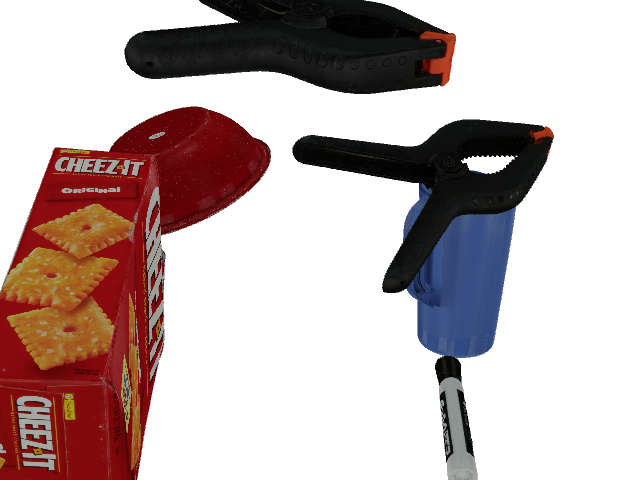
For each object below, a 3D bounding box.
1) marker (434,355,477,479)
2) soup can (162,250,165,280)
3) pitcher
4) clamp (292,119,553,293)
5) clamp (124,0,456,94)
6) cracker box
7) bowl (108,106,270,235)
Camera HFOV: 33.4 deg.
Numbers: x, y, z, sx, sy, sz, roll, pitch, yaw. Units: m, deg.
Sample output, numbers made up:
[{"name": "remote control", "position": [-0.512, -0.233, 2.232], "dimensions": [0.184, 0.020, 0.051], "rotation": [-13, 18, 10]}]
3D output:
[{"name": "marker", "position": [0.091, 0.119, 0.725], "dimensions": [0.020, 0.020, 0.121], "rotation": [0, 32, 1]}, {"name": "soup can", "position": [-0.197, 0.061, 1.110], "dimensions": [0.068, 0.102, 0.068], "rotation": [5, 21, -2]}, {"name": "pitcher", "position": [0.185, 0.035, 1.451], "dimensions": [0.149, 0.243, 0.145], "rotation": [4, 22, 5]}, {"name": "clamp", "position": [0.101, -0.042, 0.853], "dimensions": [0.209, 0.165, 0.036], "rotation": [-14, -36, -15]}, {"name": "clamp", "position": [-0.017, -0.107, 0.577], "dimensions": [0.172, 0.039, 0.120], "rotation": [14, 43, 17]}, {"name": "cracker box", "position": [-0.133, 0.070, 0.607], "dimensions": [0.072, 0.164, 0.213], "rotation": [3, 34, -3]}, {"name": "bowl", "position": [-0.126, -0.067, 0.903], "dimensions": [0.162, 0.055, 0.162], "rotation": [-18, 28, 10]}]
